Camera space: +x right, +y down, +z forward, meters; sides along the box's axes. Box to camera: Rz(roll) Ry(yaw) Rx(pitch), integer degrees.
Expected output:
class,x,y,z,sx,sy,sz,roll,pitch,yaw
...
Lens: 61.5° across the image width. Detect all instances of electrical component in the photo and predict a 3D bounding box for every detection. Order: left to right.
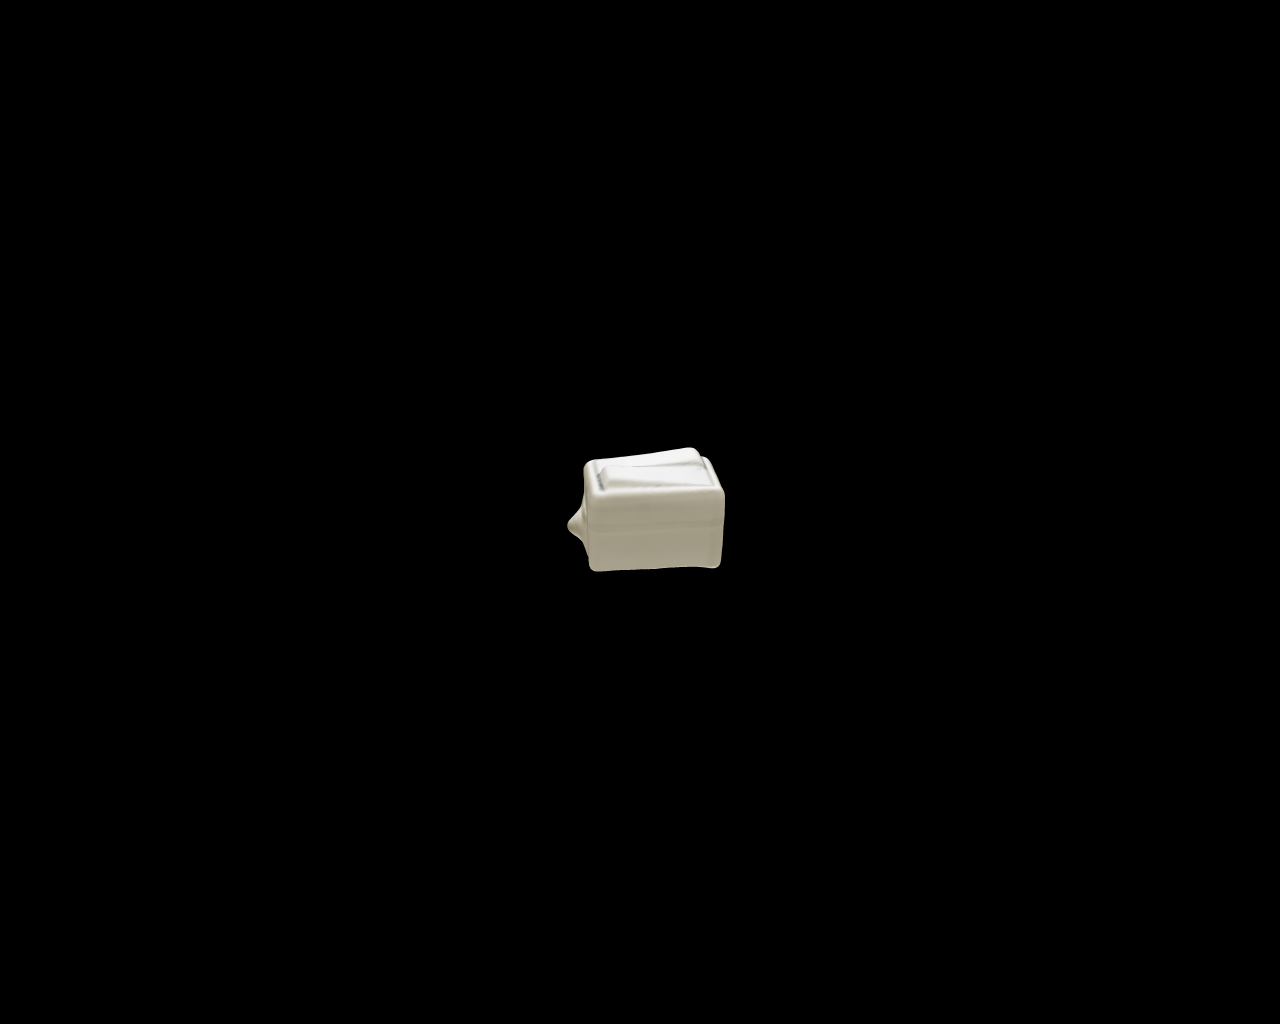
class,x,y,z,sx,sy,sz,roll,pitch,yaw
electrical component,0.001,-0.003,0.650,0.096,0.061,0.062,-2,24,-5
